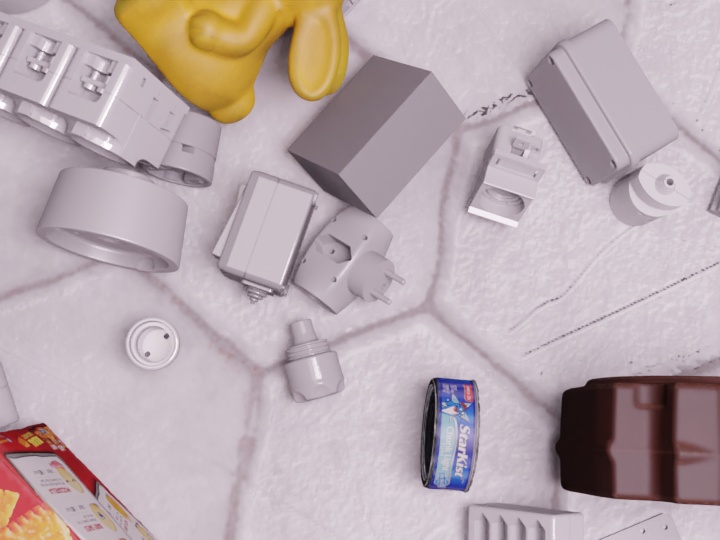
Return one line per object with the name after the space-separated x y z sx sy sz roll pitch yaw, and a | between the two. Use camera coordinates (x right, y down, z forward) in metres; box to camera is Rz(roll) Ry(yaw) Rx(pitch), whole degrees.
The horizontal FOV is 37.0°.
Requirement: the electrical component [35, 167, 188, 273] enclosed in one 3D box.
-0.181 -0.043 0.808 0.108 0.108 0.060 13 77 -3 | electrical component

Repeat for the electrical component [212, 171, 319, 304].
-0.076 -0.022 0.833 0.061 0.061 0.096 19 83 0 | electrical component

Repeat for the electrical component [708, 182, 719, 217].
0.343 -0.059 0.878 0.089 0.050 0.055 23 83 -2 | electrical component

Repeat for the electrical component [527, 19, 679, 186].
0.191 -0.131 0.860 0.057 0.078 0.113 -30 87 -10 | electrical component

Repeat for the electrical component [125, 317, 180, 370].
-0.157 0.057 0.826 0.040 0.046 0.040 1 84 -5 | electrical component

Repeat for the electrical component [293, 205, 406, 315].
0.000 0.000 0.838 0.079 0.043 0.077 31 81 31 | electrical component

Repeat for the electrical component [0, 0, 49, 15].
-0.290 -0.258 0.854 0.099 0.064 0.099 -1 82 9 | electrical component

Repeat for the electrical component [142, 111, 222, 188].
-0.138 -0.095 0.842 0.055 0.055 0.047 13 79 -3 | electrical component

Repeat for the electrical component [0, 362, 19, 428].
-0.288 0.101 0.808 0.055 0.055 0.047 -22 90 -7 | electrical component

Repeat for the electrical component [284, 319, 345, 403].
-0.039 0.070 0.836 0.043 0.043 0.062 -15 83 -6 | electrical component

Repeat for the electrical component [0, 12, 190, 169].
-0.218 -0.131 0.796 0.150 0.089 0.061 22 83 21 | electrical component

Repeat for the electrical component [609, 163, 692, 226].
0.232 -0.062 0.854 0.043 0.081 0.043 1 84 -5 | electrical component

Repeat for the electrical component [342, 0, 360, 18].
0.005 -0.310 0.873 0.105 0.060 0.186 41 82 1 | electrical component

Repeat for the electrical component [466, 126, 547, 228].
0.117 -0.076 0.853 0.042 0.081 0.063 19 60 -3 | electrical component

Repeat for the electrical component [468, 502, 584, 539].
0.138 0.206 0.825 0.076 0.083 0.047 8 81 -42 | electrical component
